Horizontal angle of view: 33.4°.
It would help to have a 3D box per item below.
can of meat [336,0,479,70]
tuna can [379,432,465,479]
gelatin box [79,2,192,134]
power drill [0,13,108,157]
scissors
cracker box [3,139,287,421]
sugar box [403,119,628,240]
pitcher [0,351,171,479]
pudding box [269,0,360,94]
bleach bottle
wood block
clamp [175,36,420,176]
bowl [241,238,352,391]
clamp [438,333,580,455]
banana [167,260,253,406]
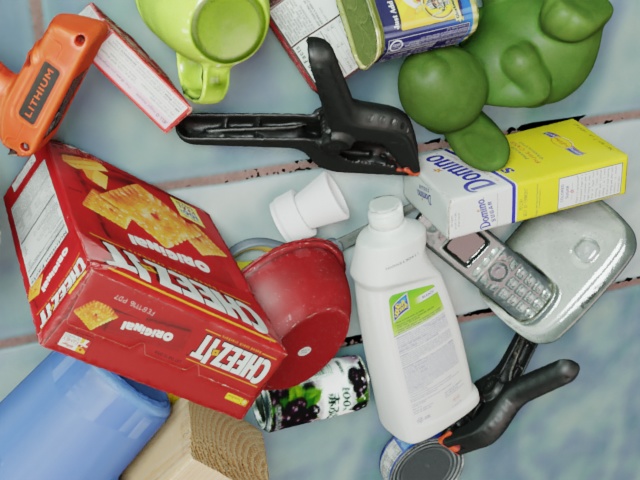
[{"bbox_3d":[0.059,-0.185,0.780,0.083,0.057,0.102,-16,86,-16],"label":"can of meat"},{"bbox_3d":[0.106,0.234,1.119,0.086,0.034,0.086,-10,121,-18],"label":"tuna can"},{"bbox_3d":[-0.139,-0.127,0.785,0.030,0.073,0.089,-44,125,3],"label":"gelatin box"},{"bbox_3d":[-0.238,-0.155,0.697,0.187,0.057,0.185,30,114,-6],"label":"power drill"},{"bbox_3d":[-0.006,0.001,0.950,0.202,0.016,0.096,-40,126,1],"label":"scissors"},{"bbox_3d":[-0.133,0.022,0.785,0.164,0.214,0.072,27,105,-33],"label":"cracker box"},{"bbox_3d":[0.172,-0.057,0.947,0.176,0.093,0.048,-13,121,-17],"label":"sugar box"},{"bbox_3d":[-0.233,0.201,0.891,0.243,0.145,0.149,-47,121,3],"label":"pitcher"},{"bbox_3d":[0.018,-0.182,0.843,0.113,0.039,0.090,-35,125,1],"label":"pudding box"},{"bbox_3d":[0.085,0.067,0.988,0.102,0.068,0.251,-29,126,-24],"label":"bleach bottle"},{"bbox_3d":[-0.147,0.244,0.953,0.090,0.090,0.206,35,112,-27],"label":"wood block"},{"bbox_3d":[0.000,-0.089,0.865,0.165,0.036,0.209,-18,154,35],"label":"clamp"},{"bbox_3d":[-0.027,0.077,0.922,0.161,0.055,0.162,-28,144,-23],"label":"bowl"},{"bbox_3d":[0.186,0.152,1.053,0.039,0.120,0.171,34,98,-12],"label":"clamp"},{"bbox_3d":[-0.107,0.091,0.935,0.069,0.037,0.198,21,116,-17],"label":"banana"}]
